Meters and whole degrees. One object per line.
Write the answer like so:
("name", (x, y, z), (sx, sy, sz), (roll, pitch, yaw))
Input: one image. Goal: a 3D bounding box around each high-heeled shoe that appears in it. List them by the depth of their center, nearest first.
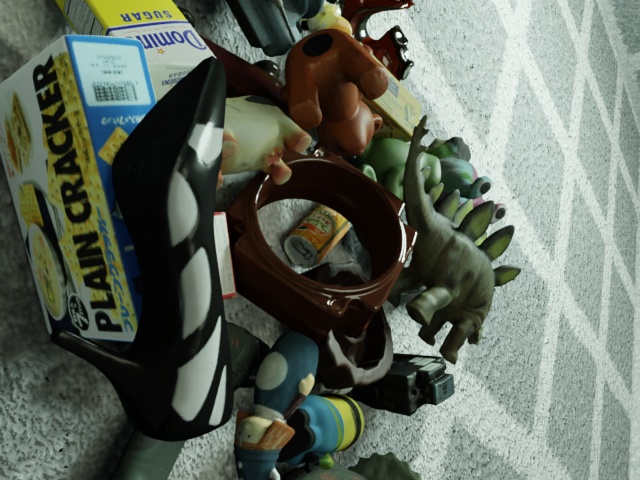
("high-heeled shoe", (-0.077, 0.006, 0.370), (0.145, 0.086, 0.248), (40, 61, -41))

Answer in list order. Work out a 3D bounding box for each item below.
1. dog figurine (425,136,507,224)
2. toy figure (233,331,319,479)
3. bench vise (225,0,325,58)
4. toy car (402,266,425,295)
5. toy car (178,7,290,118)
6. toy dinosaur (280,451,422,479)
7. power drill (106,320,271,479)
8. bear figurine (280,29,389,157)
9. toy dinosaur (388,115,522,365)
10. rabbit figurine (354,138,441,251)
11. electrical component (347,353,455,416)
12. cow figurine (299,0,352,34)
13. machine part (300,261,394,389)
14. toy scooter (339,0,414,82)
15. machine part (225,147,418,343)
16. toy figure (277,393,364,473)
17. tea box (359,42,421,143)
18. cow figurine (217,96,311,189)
("dog figurine", (0.199, -0.083, 0.910), (0.191, 0.219, 0.108), (-45, 127, 8))
("toy figure", (-0.049, 0.168, 0.539), (0.058, 0.064, 0.154), (33, 59, -16))
("bench vise", (-0.052, -0.343, 0.607), (0.240, 0.129, 0.223), (-44, 118, -15))
("toy car", (0.195, 0.065, 0.931), (0.201, 0.074, 0.056), (-1, 82, -49))
("toy car", (-0.110, -0.188, 0.623), (0.202, 0.053, 0.089), (14, 57, -51))
("toy dinosaur", (0.008, 0.341, 0.651), (0.404, 0.131, 0.192), (34, 48, -37))
("power drill", (-0.122, 0.177, 0.541), (0.231, 0.086, 0.207), (45, 58, -41))
("bear figurine", (0.026, -0.155, 0.669), (0.195, 0.120, 0.132), (64, 5, -53))
("toy dinosaur", (0.184, 0.034, 0.773), (0.198, 0.105, 0.470), (-47, 137, -8))
("rabbit figurine", (0.093, -0.063, 0.791), (0.159, 0.121, 0.170), (30, 60, -36))
("electrical component", (0.122, 0.206, 0.780), (0.115, 0.134, 0.058), (-9, 95, -49))
("cow figurine", (-0.018, -0.341, 0.737), (0.167, 0.068, 0.098), (57, 4, -31))
("machine part", (0.031, 0.113, 0.719), (0.179, 0.056, 0.179), (33, 45, -41))
("toy scooter", (0.094, -0.310, 0.816), (0.075, 0.135, 0.183), (-42, 118, -45))
("machine part", (-0.001, -0.002, 0.625), (0.201, 0.087, 0.201), (33, 52, 3))
("toy figure", (-0.002, 0.222, 0.634), (0.180, 0.089, 0.082), (49, 48, -69))
("tea box", (0.065, -0.205, 0.797), (0.169, 0.098, 0.068), (29, 65, -46))
("cow figurine", (-0.120, -0.112, 0.535), (0.195, 0.085, 0.127), (-12, 53, -42))
